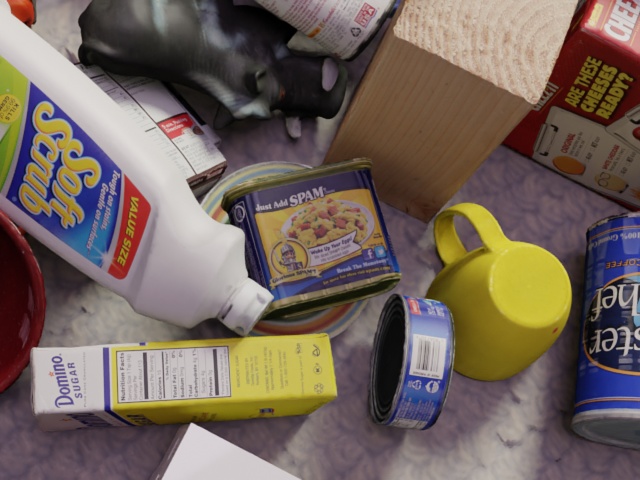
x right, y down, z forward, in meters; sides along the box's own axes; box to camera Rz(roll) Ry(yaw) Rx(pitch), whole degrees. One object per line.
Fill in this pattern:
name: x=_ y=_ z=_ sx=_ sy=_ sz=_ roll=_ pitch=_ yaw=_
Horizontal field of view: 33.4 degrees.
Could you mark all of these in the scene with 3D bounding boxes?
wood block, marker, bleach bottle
wood block: x=0.075 y=-0.098 z=0.684 sx=0.091 sy=0.206 sz=0.090 roll=25 pitch=70 yaw=-3
marker: x=-0.115 y=-0.108 z=0.751 sx=0.020 sy=0.020 sz=0.121 roll=-39 pitch=83 yaw=-19
bleach bottle: x=-0.130 y=-0.037 z=0.628 sx=0.251 sy=0.068 sz=0.103 roll=37 pitch=102 yaw=4

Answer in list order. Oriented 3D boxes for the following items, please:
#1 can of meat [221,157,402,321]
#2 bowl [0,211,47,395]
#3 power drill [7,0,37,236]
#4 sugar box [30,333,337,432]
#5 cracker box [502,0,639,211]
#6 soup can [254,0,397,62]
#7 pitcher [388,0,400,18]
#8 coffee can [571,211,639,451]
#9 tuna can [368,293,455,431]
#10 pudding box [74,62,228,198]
can of meat: x=-0.004 y=0.001 z=0.695 sx=0.102 sy=0.057 sz=0.084 roll=-13 pitch=78 yaw=-15
bowl: x=-0.244 y=0.027 z=0.642 sx=0.162 sy=0.055 sz=0.162 roll=-2 pitch=112 yaw=-6
power drill: x=-0.270 y=-0.096 z=0.700 sx=0.184 sy=0.057 sz=0.187 roll=10 pitch=74 yaw=-12
sugar box: x=-0.085 y=0.089 z=0.656 sx=0.176 sy=0.093 sz=0.048 roll=-5 pitch=75 yaw=-11
cracker box: x=0.249 y=-0.082 z=0.735 sx=0.213 sy=0.164 sz=0.072 roll=27 pitch=68 yaw=-2
soup can: x=-0.005 y=-0.172 z=0.701 sx=0.102 sy=0.069 sz=0.068 roll=31 pitch=69 yaw=-15
pitcher: x=-0.004 y=-0.254 z=0.765 sx=0.242 sy=0.145 sz=0.149 roll=0 pitch=37 yaw=-7
coffee can: x=0.226 y=0.064 z=0.717 sx=0.102 sy=0.103 sz=0.140 roll=12 pitch=71 yaw=-7
tuna can: x=0.058 y=0.079 z=0.689 sx=0.033 sy=0.086 sz=0.086 roll=10 pitch=71 yaw=-9
pudding box: x=-0.127 y=-0.069 z=0.704 sx=0.113 sy=0.039 sz=0.089 roll=48 pitch=37 yaw=7
